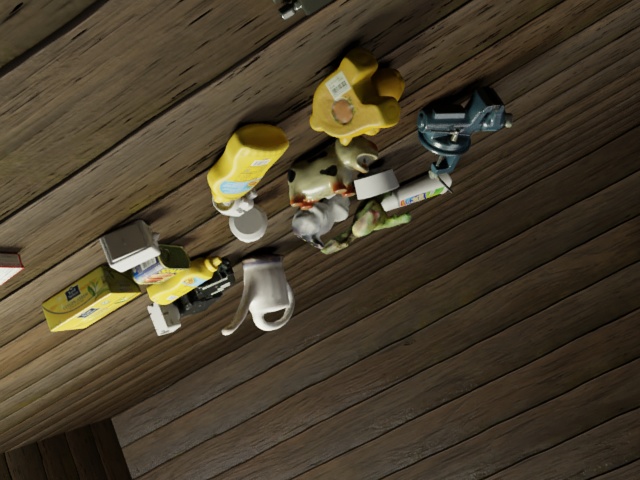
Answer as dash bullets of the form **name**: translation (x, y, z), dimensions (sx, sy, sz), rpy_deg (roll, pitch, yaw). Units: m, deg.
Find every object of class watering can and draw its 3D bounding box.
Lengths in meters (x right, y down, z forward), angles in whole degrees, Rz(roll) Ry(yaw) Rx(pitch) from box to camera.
- **watering can**: translation (-0.171, 0.146, 1.450), dimensions (0.103, 0.226, 0.348), rpy_deg (-15, 173, 26)

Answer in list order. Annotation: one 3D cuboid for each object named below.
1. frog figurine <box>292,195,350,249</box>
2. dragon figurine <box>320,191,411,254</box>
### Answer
- **frog figurine**: translation (0.004, -0.066, 1.317), dimensions (0.160, 0.123, 0.136), rpy_deg (-63, 156, -6)
- **dragon figurine**: translation (0.097, -0.039, 1.411), dimensions (0.245, 0.122, 0.407), rpy_deg (-30, 179, -17)
